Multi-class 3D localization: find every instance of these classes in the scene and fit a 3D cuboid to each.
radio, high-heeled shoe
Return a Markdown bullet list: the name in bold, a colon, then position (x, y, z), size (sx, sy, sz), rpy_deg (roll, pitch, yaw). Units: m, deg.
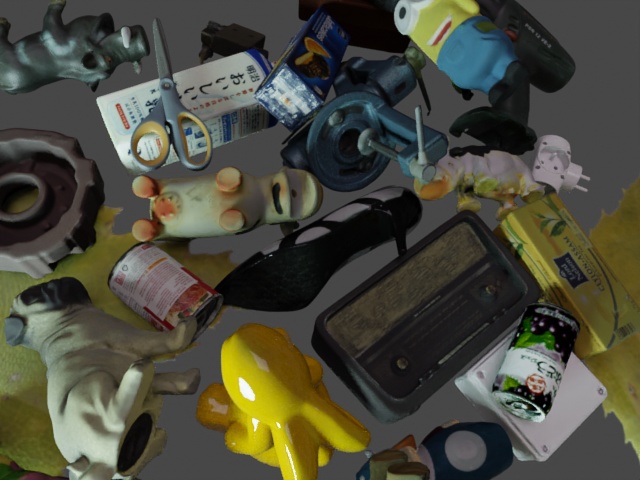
- **radio**: position (0.115, 0.082, 0.582), size (0.229, 0.073, 0.131), rpy_deg (-34, 73, -18)
- **high-heeled shoe**: position (-0.001, -0.002, 0.622), size (0.249, 0.086, 0.145), rpy_deg (-13, 31, 7)

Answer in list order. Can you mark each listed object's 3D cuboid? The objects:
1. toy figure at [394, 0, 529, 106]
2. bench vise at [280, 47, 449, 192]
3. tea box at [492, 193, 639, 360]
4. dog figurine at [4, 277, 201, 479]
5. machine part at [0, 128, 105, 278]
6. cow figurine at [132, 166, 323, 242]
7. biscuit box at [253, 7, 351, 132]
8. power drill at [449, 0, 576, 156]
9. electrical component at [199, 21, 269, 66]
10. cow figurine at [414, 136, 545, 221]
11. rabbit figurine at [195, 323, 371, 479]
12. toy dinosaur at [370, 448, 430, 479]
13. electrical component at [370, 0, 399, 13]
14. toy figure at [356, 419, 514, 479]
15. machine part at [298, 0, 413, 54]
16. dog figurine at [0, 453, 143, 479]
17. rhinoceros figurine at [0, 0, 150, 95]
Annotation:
- **toy figure**: position (0.159, -0.228, 0.621), size (0.082, 0.089, 0.180), rpy_deg (-44, 70, 9)
- **bench vise**: position (0.071, -0.131, 0.623), size (0.224, 0.128, 0.241), rpy_deg (-32, 37, -11)
- **tea box**: position (0.265, 0.045, 0.602), size (0.068, 0.098, 0.170), rpy_deg (-24, 69, -16)
- **dog figurine**: position (-0.227, 0.121, 0.487), size (0.191, 0.121, 0.172), rpy_deg (13, 25, 10)
- **machine part**: position (-0.333, -0.043, 0.602), size (0.179, 0.056, 0.179), rpy_deg (2, 65, -4)
- **cow figurine**: position (-0.092, -0.038, 0.597), size (0.195, 0.127, 0.085), rpy_deg (-7, 89, 8)
- **biscuit box**: position (-0.015, -0.215, 0.659), size (0.062, 0.059, 0.203), rpy_deg (40, 37, -20)
- **power drill**: position (0.228, -0.226, 0.707), size (0.232, 0.086, 0.207), rpy_deg (23, 64, -20)
- **electrical component**: position (-0.117, -0.257, 0.728), size (0.102, 0.045, 0.078), rpy_deg (19, 37, 0)
- **cow figurine**: position (0.179, -0.083, 0.645), size (0.167, 0.068, 0.098), rpy_deg (7, 52, -28)
- **rabbit figurine**: position (-0.042, 0.144, 0.474), size (0.122, 0.173, 0.162), rpy_deg (-32, 56, -20)
- **toy dinosaur**: position (-0.017, 0.319, 0.437), size (0.472, 0.105, 0.198), rpy_deg (-22, 81, -2)
- **electrical component**: position (0.099, -0.336, 0.688), size (0.119, 0.047, 0.075), rpy_deg (21, 66, 3)
- **toy figure**: position (0.111, 0.219, 0.533), size (0.154, 0.057, 0.064), rpy_deg (-11, 29, -9)
- **machine part**: position (0.074, -0.375, 0.777), size (0.201, 0.087, 0.201), rpy_deg (9, 64, -3)
- **dog figurine**: position (-0.248, 0.225, 0.465), size (0.191, 0.108, 0.219), rpy_deg (-35, 71, -18)
- **rhinoceros figurine**: position (-0.315, -0.240, 0.681), size (0.190, 0.073, 0.112), rpy_deg (-19, 68, -13)
